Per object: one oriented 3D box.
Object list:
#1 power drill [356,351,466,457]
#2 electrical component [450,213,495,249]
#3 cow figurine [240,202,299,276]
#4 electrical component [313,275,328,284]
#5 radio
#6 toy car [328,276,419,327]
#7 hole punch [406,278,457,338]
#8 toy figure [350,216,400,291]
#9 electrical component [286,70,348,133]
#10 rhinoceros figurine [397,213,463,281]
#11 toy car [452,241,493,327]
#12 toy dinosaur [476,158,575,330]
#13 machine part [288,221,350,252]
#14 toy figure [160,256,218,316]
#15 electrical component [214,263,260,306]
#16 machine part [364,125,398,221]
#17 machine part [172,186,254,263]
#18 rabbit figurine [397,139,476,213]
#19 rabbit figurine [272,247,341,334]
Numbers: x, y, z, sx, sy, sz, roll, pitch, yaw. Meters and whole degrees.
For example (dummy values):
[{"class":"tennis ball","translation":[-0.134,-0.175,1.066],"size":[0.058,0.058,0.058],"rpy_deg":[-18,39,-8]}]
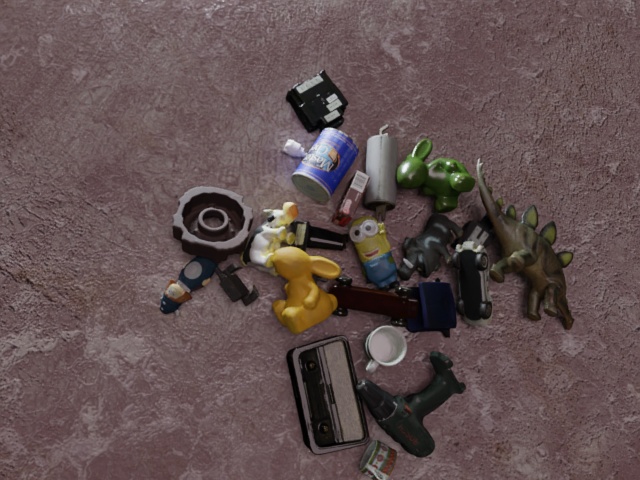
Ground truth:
[{"class":"power drill","translation":[0.206,0.333,1.154],"size":[0.207,0.086,0.232],"rpy_deg":[-39,104,-26]},{"class":"electrical component","translation":[0.382,-0.014,1.309],"size":[0.075,0.048,0.119],"rpy_deg":[35,73,-2]},{"class":"cow figurine","translation":[-0.111,-0.011,1.201],"size":[0.098,0.068,0.167],"rpy_deg":[12,70,28]},{"class":"electrical component","translation":[-0.029,0.096,1.216],"size":[0.094,0.021,0.063],"rpy_deg":[13,76,-10]},{"class":"radio","translation":[0.013,0.326,1.142],"size":[0.131,0.073,0.229],"rpy_deg":[-10,78,-14]},{"class":"toy car","translation":[0.116,0.135,1.188],"size":[0.202,0.053,0.089],"rpy_deg":[7,93,14]},{"class":"hole punch","translation":[0.260,0.152,1.227],"size":[0.116,0.092,0.142],"rpy_deg":[-3,74,-15]},{"class":"toy figure","translation":[0.123,0.033,1.232],"size":[0.082,0.089,0.180],"rpy_deg":[-25,91,-13]},{"class":"electrical component","translation":[-0.001,-0.326,1.305],"size":[0.115,0.058,0.134],"rpy_deg":[-32,85,-14]},{"class":"rhinoceros figurine","translation":[0.253,0.020,1.263],"size":[0.112,0.073,0.190],"rpy_deg":[38,73,-2]},{"class":"toy car","translation":[0.353,0.101,1.233],"size":[0.056,0.074,0.201],"rpy_deg":[-19,106,-46]},{"class":"toy dinosaur","translation":[0.486,0.025,1.275],"size":[0.471,0.105,0.198],"rpy_deg":[52,56,-13]},{"class":"machine part","translation":[-0.003,-0.004,1.239],"size":[0.139,0.039,0.084],"rpy_deg":[7,67,-7]},{"class":"toy figure","translation":[-0.287,0.093,1.151],"size":[0.064,0.057,0.154],"rpy_deg":[24,66,43]},{"class":"electrical component","translation":[-0.179,0.095,1.167],"size":[0.045,0.078,0.102],"rpy_deg":[-38,80,7]},{"class":"machine part","translation":[0.146,-0.159,1.283],"size":[0.079,0.079,0.243],"rpy_deg":[5,76,-10]},{"class":"machine part","translation":[-0.232,-0.036,1.166],"size":[0.179,0.056,0.179],"rpy_deg":[8,54,-11]},{"class":"rabbit figurine","translation":[0.259,-0.161,1.272],"size":[0.170,0.121,0.159],"rpy_deg":[6,58,-25]},{"class":"rabbit figurine","translation":[-0.035,0.090,1.136],"size":[0.162,0.122,0.173],"rpy_deg":[-24,98,-7]}]
